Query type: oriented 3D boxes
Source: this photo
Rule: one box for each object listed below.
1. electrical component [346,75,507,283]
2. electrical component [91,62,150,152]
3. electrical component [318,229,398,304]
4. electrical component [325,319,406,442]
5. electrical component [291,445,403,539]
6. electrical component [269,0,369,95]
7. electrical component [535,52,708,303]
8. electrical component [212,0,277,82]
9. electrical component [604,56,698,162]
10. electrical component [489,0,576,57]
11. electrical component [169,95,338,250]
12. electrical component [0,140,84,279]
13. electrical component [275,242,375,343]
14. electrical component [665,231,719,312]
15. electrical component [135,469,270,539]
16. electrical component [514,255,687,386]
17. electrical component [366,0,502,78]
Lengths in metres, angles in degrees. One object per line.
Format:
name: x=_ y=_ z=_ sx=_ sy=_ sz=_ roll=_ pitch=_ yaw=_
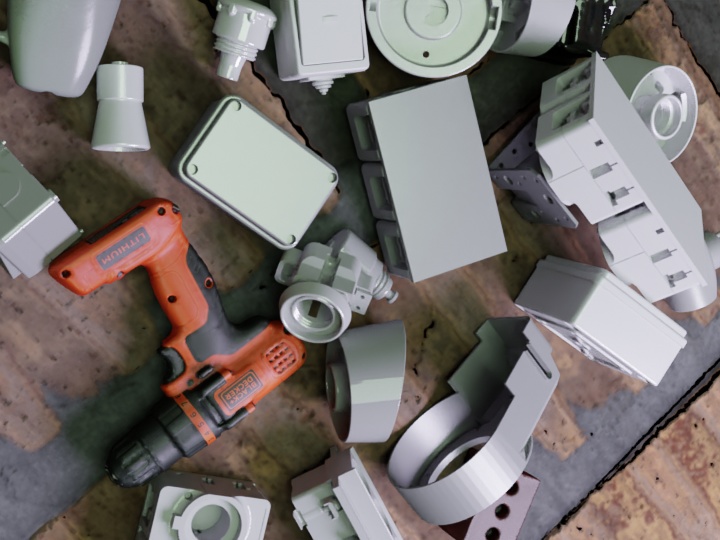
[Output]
electrical component: x=0.054 y=-0.076 z=0.894 sx=0.089 sy=0.062 sz=0.150 roll=-18 pitch=102 yaw=-18
electrical component: x=-0.181 y=-0.124 z=0.813 sx=0.044 sy=0.044 sz=0.065 roll=-1 pitch=91 yaw=-20
electrical component: x=0.000 y=0.000 z=0.893 sx=0.078 sy=0.040 sz=0.040 roll=40 pitch=82 yaw=-19
electrical component: x=0.007 y=0.092 z=0.877 sx=0.064 sy=0.099 sz=0.099 roll=-4 pitch=97 yaw=-14
electrical component: x=-0.006 y=0.219 z=0.898 sx=0.063 sy=0.078 sz=0.121 roll=-26 pitch=105 yaw=4
electrical component: x=-0.031 y=-0.188 z=0.851 sx=0.062 sy=0.061 sz=0.096 roll=-10 pitch=99 yaw=-19
electrical component: x=0.218 y=-0.073 z=0.902 sx=0.186 sy=0.060 sz=0.105 roll=49 pitch=34 yaw=-25
electrical component: x=-0.095 y=-0.179 z=0.838 sx=0.048 sy=0.048 sz=0.062 roll=15 pitch=100 yaw=-21
electrical component: x=0.254 y=-0.142 z=0.973 sx=0.099 sy=0.064 sz=0.099 roll=-9 pitch=108 yaw=-31
electrical component: x=0.131 y=-0.227 z=0.889 sx=0.064 sy=0.099 sz=0.099 roll=8 pitch=93 yaw=-27
electrical component: x=-0.083 y=-0.076 z=0.845 sx=0.113 sy=0.057 sz=0.078 roll=36 pitch=83 yaw=-20
electrical component: x=-0.248 y=-0.037 z=0.773 sx=0.061 sy=0.096 sz=0.062 roll=-43 pitch=79 yaw=-11
electrical component: x=-0.032 y=0.020 z=0.851 sx=0.078 sy=0.057 sz=0.058 roll=20 pitch=131 yaw=-3
electrical component: x=0.315 y=-0.012 z=1.007 sx=0.079 sy=0.044 sz=0.077 roll=-26 pitch=104 yaw=-16
electrical component: x=-0.135 y=0.244 z=0.858 sx=0.089 sy=0.062 sz=0.150 roll=13 pitch=91 yaw=-21
electrical component: x=0.209 y=0.043 z=0.940 sx=0.109 sy=0.109 sz=0.056 roll=35 pitch=86 yaw=-20
electrical component: x=0.058 y=-0.208 z=0.877 sx=0.108 sy=0.060 sz=0.108 roll=0 pitch=94 yaw=-1
